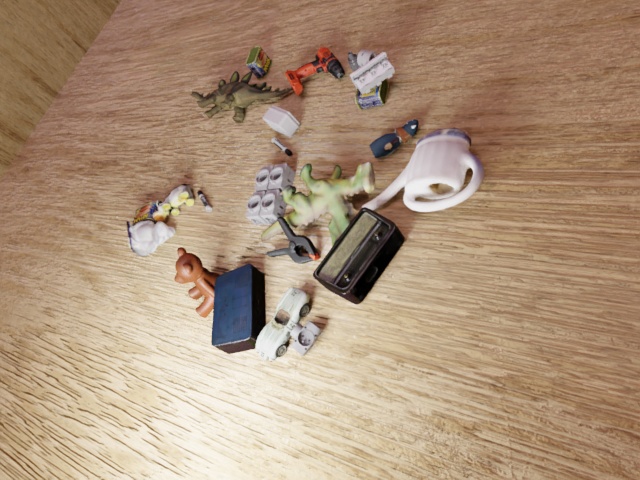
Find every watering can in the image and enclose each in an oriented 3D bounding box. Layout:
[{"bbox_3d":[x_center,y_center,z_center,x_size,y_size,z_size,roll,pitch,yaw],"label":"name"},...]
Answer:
[{"bbox_3d":[0.262,-0.170,1.325,0.346,0.102,0.228,-5,57,43],"label":"watering can"}]

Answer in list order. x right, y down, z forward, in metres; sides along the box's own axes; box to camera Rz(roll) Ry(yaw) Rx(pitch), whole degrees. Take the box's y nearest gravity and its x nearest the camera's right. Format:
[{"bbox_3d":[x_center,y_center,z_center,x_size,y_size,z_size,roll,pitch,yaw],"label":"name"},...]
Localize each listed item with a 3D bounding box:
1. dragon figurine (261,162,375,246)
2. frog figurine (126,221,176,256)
[{"bbox_3d":[0.004,-0.072,1.438,0.405,0.121,0.247,-49,50,19],"label":"dragon figurine"},{"bbox_3d":[-0.587,-0.014,1.807,0.160,0.120,0.140,-9,37,-15],"label":"frog figurine"}]
